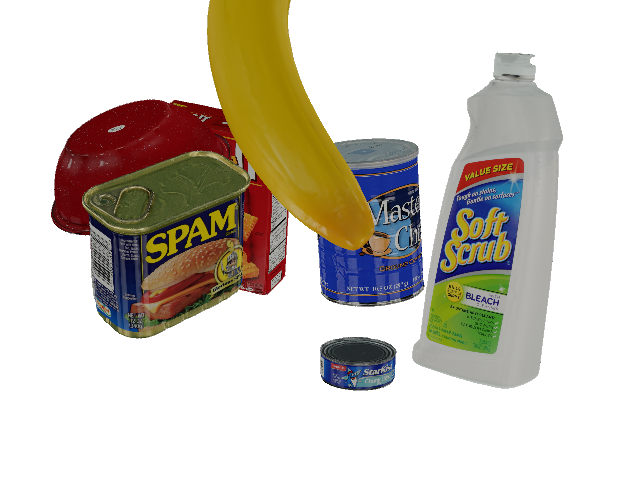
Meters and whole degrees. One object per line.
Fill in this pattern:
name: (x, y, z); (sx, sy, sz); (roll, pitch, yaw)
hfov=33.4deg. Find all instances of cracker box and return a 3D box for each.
cracker box: (-0.125, -0.051, 1.323); (0.164, 0.214, 0.072); (13, 30, 17)

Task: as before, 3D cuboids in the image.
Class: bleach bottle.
bleach bottle: (0.132, -0.019, 0.828); (0.103, 0.251, 0.067); (13, 15, 38)

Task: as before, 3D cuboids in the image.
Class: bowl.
bowl: (-0.158, -0.071, 0.884); (0.162, 0.055, 0.162); (-15, 31, 9)

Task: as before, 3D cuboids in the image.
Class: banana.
banana: (-0.017, -0.083, 0.486); (0.069, 0.198, 0.037); (-2, -31, -2)

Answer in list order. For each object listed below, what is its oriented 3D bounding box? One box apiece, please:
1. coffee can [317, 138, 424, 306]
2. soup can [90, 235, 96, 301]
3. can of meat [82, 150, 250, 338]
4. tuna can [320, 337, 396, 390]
coffee can: (0.046, -0.019, 1.029); (0.103, 0.140, 0.103); (-4, 17, 1)
soup can: (-0.201, 0.014, 1.094); (0.068, 0.102, 0.068); (3, 26, -1)
can of meat: (-0.094, 0.003, 0.666); (0.101, 0.084, 0.058); (-25, 43, -36)
tuna can: (0.042, 0.138, 1.201); (0.086, 0.034, 0.086); (1, 14, 0)
